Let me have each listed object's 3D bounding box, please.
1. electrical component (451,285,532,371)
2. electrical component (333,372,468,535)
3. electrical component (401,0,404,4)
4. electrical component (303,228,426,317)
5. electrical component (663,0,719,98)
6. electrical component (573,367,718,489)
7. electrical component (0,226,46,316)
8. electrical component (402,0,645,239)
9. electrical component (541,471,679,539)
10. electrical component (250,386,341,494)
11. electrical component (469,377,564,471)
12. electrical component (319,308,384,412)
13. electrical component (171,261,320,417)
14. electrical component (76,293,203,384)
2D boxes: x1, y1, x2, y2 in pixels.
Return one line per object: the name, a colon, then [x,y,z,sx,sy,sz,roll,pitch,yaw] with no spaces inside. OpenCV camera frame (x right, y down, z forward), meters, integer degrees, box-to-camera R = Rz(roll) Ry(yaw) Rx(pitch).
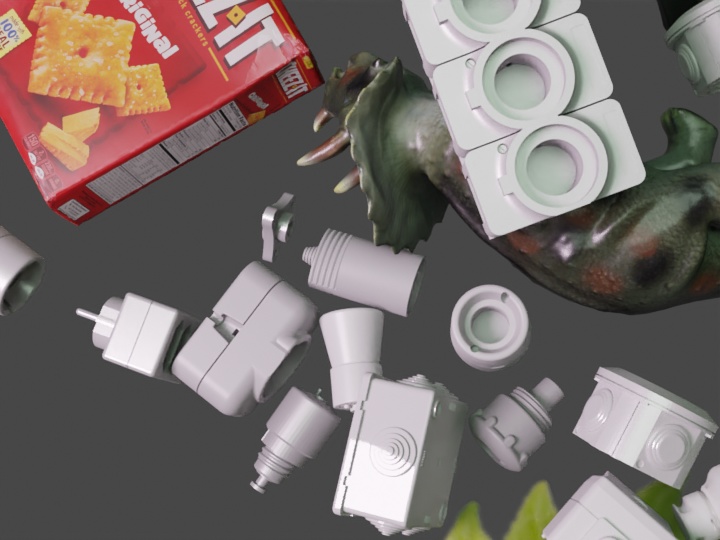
electrical component: [0.087,0.038,0.715,0.055,0.047,0.055,-1,79,8]
electrical component: [0.029,0.117,0.683,0.048,0.100,0.099,10,81,22]
electrical component: [0.056,-0.191,0.763,0.043,0.043,0.062,-35,79,0]
electrical component: [0.000,0.000,0.735,0.081,0.043,0.043,17,82,10]
electrical component: [0.248,-0.153,0.713,0.080,0.080,0.051,-23,83,3]
electrical component: [0.178,0.098,0.676,0.080,0.080,0.051,27,90,12]
electrical component: [-0.259,0.000,0.766,0.047,0.055,0.055,32,85,8]
electrical component: [0.090,-0.103,0.609,0.089,0.062,0.150,-20,89,3]
electrical component: [0.155,0.162,0.657,0.062,0.096,0.061,41,87,13]
electrical component: [-0.046,0.115,0.722,0.040,0.040,0.078,34,86,12]
electrical component: [0.106,0.097,0.704,0.062,0.048,0.048,-41,77,-10]
electrical component: [-0.003,0.062,0.721,0.044,0.044,0.065,-7,73,6]
electrical component: [-0.073,0.050,0.731,0.059,0.053,0.095,36,86,12]
electrical component: [-0.157,0.042,0.738,0.077,0.065,0.047,19,83,11]
